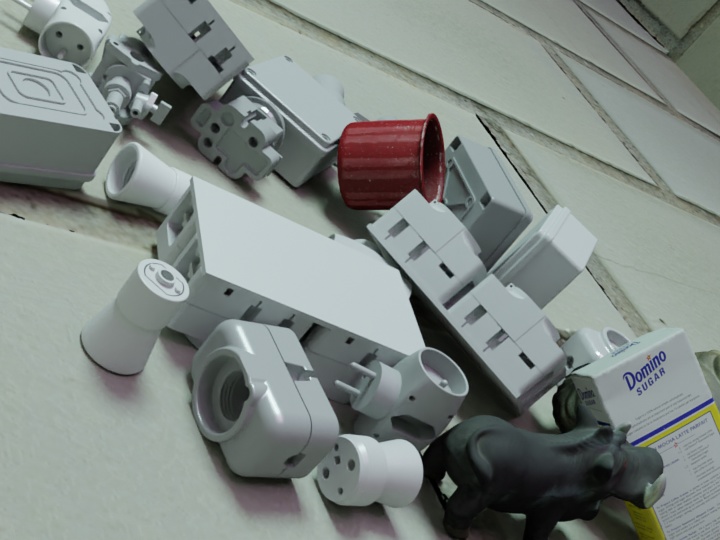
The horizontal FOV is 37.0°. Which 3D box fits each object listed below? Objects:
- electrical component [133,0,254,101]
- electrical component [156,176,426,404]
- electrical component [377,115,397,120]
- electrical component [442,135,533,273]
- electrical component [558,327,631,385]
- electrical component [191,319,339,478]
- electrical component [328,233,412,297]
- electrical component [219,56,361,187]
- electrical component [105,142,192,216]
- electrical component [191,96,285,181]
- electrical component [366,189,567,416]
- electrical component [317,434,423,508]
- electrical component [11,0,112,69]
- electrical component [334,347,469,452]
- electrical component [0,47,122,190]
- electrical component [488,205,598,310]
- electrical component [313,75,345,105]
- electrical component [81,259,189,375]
[{"bbox_3d":[-0.145,-0.200,0.929,0.089,0.062,0.150,51,3,-15],"label":"electrical component"},{"bbox_3d":[-0.050,0.021,0.766,0.186,0.060,0.105,24,30,-30],"label":"electrical component"},{"bbox_3d":[0.031,-0.123,1.124,0.079,0.043,0.077,4,43,-51],"label":"electrical component"},{"bbox_3d":[0.098,-0.053,1.031,0.056,0.108,0.108,19,33,-32],"label":"electrical component"},{"bbox_3d":[0.237,0.095,1.038,0.095,0.059,0.053,20,32,-36],"label":"electrical component"},{"bbox_3d":[-0.063,0.079,0.664,0.059,0.053,0.095,13,37,-44],"label":"electrical component"},{"bbox_3d":[0.000,0.000,0.888,0.077,0.043,0.079,33,26,-14],"label":"electrical component"},{"bbox_3d":[-0.066,-0.141,1.007,0.109,0.056,0.109,41,26,2],"label":"electrical component"},{"bbox_3d":[-0.147,-0.061,0.790,0.065,0.044,0.044,25,30,-39],"label":"electrical component"},{"bbox_3d":[-0.099,-0.117,0.924,0.078,0.058,0.057,41,28,1],"label":"electrical component"},{"bbox_3d":[0.095,0.026,0.905,0.186,0.060,0.105,49,-2,18],"label":"electrical component"},{"bbox_3d":[0.006,0.129,0.690,0.055,0.045,0.045,14,36,-42],"label":"electrical component"},{"bbox_3d":[-0.248,-0.205,0.877,0.079,0.043,0.077,30,27,-19],"label":"electrical component"},{"bbox_3d":[0.020,0.087,0.738,0.079,0.077,0.043,28,29,-23],"label":"electrical component"},{"bbox_3d":[-0.230,-0.102,0.723,0.113,0.057,0.078,3,44,-52],"label":"electrical component"},{"bbox_3d":[0.168,0.001,1.039,0.056,0.108,0.109,44,26,2],"label":"electrical component"},{"bbox_3d":[-0.037,-0.169,1.104,0.045,0.045,0.055,29,28,-22],"label":"electrical component"},{"bbox_3d":[-0.132,0.025,0.643,0.044,0.065,0.044,31,27,-18],"label":"electrical component"}]
